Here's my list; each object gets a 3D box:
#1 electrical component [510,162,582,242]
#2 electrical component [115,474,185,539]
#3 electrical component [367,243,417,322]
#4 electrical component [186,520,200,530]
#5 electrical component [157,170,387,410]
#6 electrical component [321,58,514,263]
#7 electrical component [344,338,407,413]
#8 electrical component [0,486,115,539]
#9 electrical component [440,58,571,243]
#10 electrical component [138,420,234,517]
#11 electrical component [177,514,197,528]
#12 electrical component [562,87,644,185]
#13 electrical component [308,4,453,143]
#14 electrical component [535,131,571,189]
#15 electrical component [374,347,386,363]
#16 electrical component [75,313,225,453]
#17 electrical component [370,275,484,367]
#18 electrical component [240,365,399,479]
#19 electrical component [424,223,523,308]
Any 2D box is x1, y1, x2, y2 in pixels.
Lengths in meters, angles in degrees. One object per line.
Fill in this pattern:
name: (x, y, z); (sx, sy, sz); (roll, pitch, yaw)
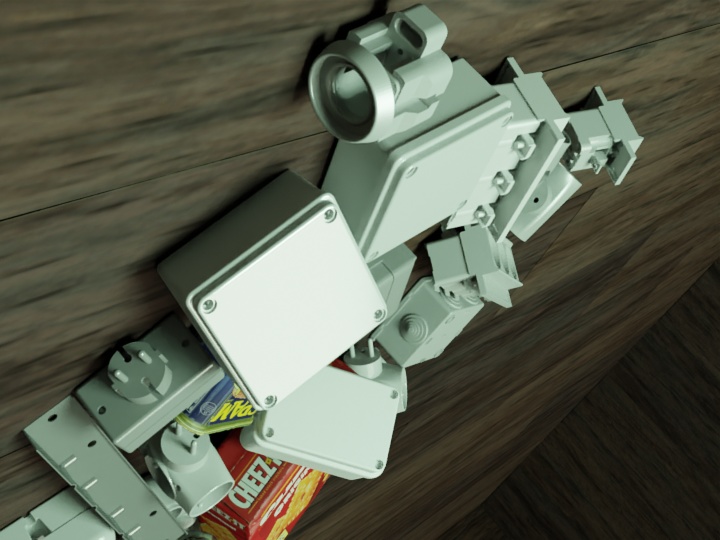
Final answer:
electrical component: (0.163, -0.071, 1.015); (0.077, 0.044, 0.079); (-46, 162, 13)
electrical component: (-0.192, 0.212, 0.930); (0.079, 0.044, 0.077); (-51, 160, 27)
electrical component: (0.000, 0.000, 0.809); (0.061, 0.061, 0.096); (-34, 161, -25)
electrical component: (-0.174, 0.286, 1.122); (0.057, 0.058, 0.078); (-40, 162, 1)
electrical component: (-0.052, 0.013, 0.672); (0.109, 0.056, 0.108); (-38, 131, -13)
electrical component: (0.034, -0.073, 0.720); (0.109, 0.056, 0.108); (-30, 159, -33)
electrical component: (0.004, 0.102, 1.058); (0.043, 0.077, 0.079); (-74, 159, -64)
electrical component: (-0.238, 0.218, 0.822); (0.095, 0.059, 0.053); (-32, 160, -28)
electrical component: (0.096, -0.084, 0.799); (0.063, 0.078, 0.121); (-12, 150, -25)
electrical component: (-0.136, 0.141, 0.828); (0.044, 0.077, 0.079); (-32, 160, -27)
electrical component: (-0.172, 0.225, 1.009); (0.040, 0.040, 0.078); (-28, 158, -37)
electrical component: (0.211, -0.119, 0.966); (0.064, 0.081, 0.042); (-10, 151, -17)
electrical component: (0.009, -0.104, 0.594); (0.057, 0.058, 0.078); (-32, 160, -38)
electrical component: (0.128, -0.090, 0.896); (0.077, 0.043, 0.079); (-51, 160, 26)
electrical component: (-0.003, 0.139, 1.151); (0.100, 0.048, 0.099); (-38, 163, -17)
electrical component: (-0.140, 0.069, 0.699); (0.083, 0.047, 0.075); (-39, 162, -9)
electrical component: (0.071, 0.051, 1.100); (0.099, 0.048, 0.100); (-50, 161, 24)
electrical component: (-0.032, 0.119, 0.870); (0.057, 0.113, 0.078); (146, -40, -63)
electrical component: (0.107, -0.005, 1.007); (0.063, 0.078, 0.121); (-16, 168, 16)
